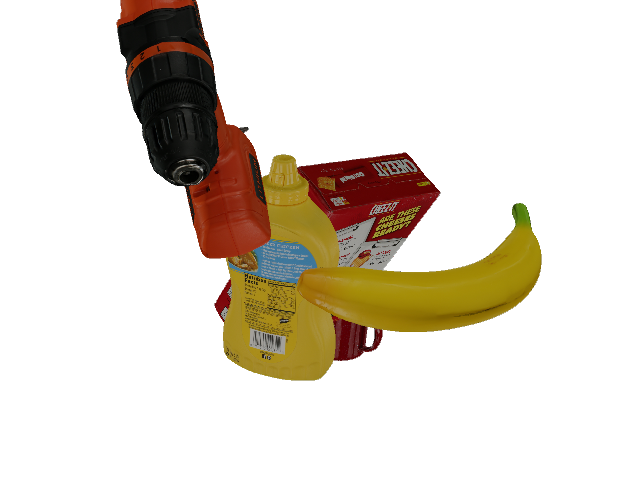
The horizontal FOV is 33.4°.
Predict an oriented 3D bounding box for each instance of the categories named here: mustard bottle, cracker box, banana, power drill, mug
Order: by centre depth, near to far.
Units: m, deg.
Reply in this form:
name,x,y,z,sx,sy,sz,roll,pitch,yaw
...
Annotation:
name,x,y,z,sx,sy,sz,roll,pitch,yaw
banana,0.079,0.027,0.683,0.197,0.037,0.070,-15,48,-35
power drill,-0.079,-0.069,0.696,0.057,0.184,0.187,-13,-36,1
mustard bottle,-0.033,0.021,0.891,0.096,0.192,0.058,12,28,20
cracker box,0.003,0.009,1.119,0.163,0.072,0.214,-12,-34,-44
mug,0.035,0.119,1.488,0.117,0.081,0.093,17,24,29
